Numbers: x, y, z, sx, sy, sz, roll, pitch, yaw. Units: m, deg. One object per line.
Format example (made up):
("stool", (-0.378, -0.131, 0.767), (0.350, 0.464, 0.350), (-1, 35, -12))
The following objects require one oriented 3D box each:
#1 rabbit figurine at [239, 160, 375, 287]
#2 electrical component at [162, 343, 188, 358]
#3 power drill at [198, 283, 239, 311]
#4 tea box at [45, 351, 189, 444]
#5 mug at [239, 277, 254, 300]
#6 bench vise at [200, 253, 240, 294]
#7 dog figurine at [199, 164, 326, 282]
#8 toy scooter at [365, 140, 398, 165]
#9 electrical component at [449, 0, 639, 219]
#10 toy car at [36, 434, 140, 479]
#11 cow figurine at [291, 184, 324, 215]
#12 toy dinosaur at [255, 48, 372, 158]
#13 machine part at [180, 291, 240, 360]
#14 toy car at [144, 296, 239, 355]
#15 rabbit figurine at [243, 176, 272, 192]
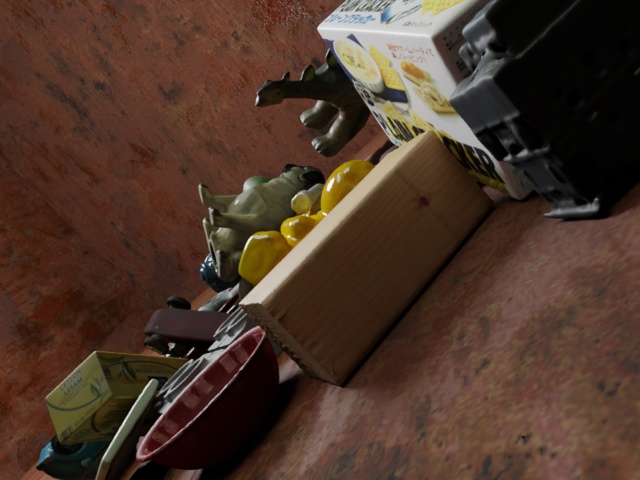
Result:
("rabbit figurine", (0.019, -0.002, 0.583), (0.173, 0.122, 0.162), (-62, -18, 5))
("electrical component", (-0.234, 0.178, 0.884), (0.094, 0.021, 0.063), (-43, 8, 25))
("power drill", (-0.144, 0.092, 1.078), (0.207, 0.086, 0.232), (-36, 1, 21))
("tea box", (-0.243, 0.201, 0.690), (0.098, 0.068, 0.169), (-42, -30, 10))
("mug", (-0.066, 0.059, 0.841), (0.109, 0.081, 0.107), (-50, -2, 10))
("bench vise", (-0.180, 0.058, 1.262), (0.224, 0.129, 0.240), (-28, -4, -24))
("dog figurine", (-0.079, -0.024, 0.840), (0.190, 0.121, 0.172), (-12, -42, -19))
("toy scooter", (0.116, -0.144, 1.053), (0.184, 0.075, 0.135), (-34, 11, 37))
("electrical component", (0.150, -0.096, 0.328), (0.115, 0.134, 0.058), (-46, 9, -12))
("toy car", (-0.321, 0.291, 0.785), (0.162, 0.103, 0.109), (-45, 5, -41))
("cow figurine", (-0.003, -0.002, 0.750), (0.098, 0.068, 0.167), (-39, -25, -48))
("toy dinosaur", (0.134, -0.202, 0.670), (0.471, 0.105, 0.198), (-12, -34, -32))
("machine part", (-0.156, 0.150, 0.895), (0.179, 0.056, 0.179), (-44, 8, 8))
("toy car", (-0.169, 0.131, 0.780), (0.202, 0.053, 0.089), (-2, 53, 29))
("rabbit figurine", (-0.070, -0.044, 0.982), (0.121, 0.170, 0.159), (-48, 33, 12))
